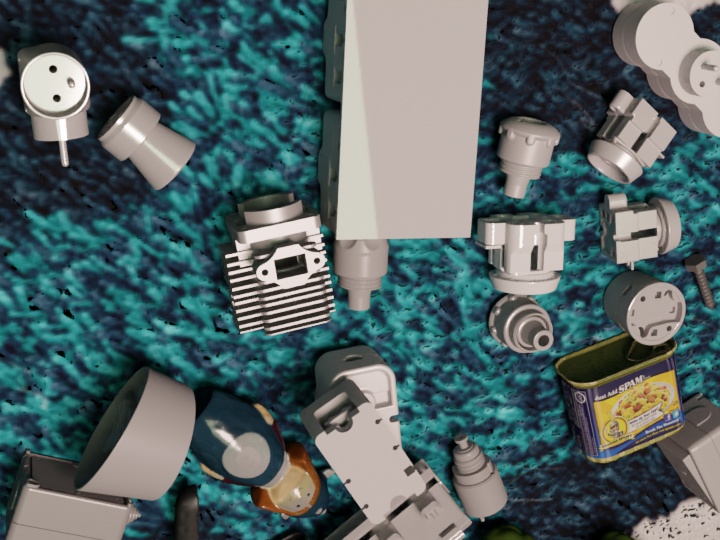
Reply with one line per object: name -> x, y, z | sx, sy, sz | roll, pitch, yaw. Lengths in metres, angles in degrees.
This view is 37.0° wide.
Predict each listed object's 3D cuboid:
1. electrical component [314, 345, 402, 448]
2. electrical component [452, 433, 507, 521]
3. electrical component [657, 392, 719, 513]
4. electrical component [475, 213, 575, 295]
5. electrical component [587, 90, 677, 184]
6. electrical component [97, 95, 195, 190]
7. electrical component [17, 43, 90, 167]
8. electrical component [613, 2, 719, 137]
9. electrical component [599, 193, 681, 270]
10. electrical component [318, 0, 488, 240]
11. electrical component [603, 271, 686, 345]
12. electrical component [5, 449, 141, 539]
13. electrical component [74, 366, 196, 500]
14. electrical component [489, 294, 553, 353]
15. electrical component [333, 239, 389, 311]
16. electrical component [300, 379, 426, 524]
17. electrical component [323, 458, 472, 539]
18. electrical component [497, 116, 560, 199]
electrical component -> -0.003, 0.112, 0.861 | 0.054, 0.059, 0.095 | -10, 108, -14
electrical component -> 0.098, 0.175, 0.920 | 0.040, 0.040, 0.078 | -25, 111, -9
electrical component -> 0.316, 0.172, 0.975 | 0.061, 0.062, 0.096 | -33, 112, -6
electrical component -> 0.133, -0.013, 0.869 | 0.078, 0.058, 0.057 | -4, 103, -16
electrical component -> 0.218, -0.104, 0.875 | 0.066, 0.048, 0.055 | 38, 84, -23
electrical component -> -0.152, -0.091, 0.765 | 0.055, 0.045, 0.045 | 41, 91, -22
electrical component -> -0.204, -0.110, 0.726 | 0.043, 0.077, 0.079 | -8, 108, -15
electrical component -> 0.270, -0.158, 0.859 | 0.138, 0.074, 0.052 | 38, 92, -23
electrical component -> 0.234, -0.035, 0.900 | 0.055, 0.048, 0.066 | -8, 108, -7
electrical component -> 0.029, -0.121, 0.802 | 0.105, 0.060, 0.186 | -1, 105, -17
electrical component -> 0.241, 0.030, 0.919 | 0.055, 0.047, 0.055 | -5, 107, -16
electrical component -> -0.216, 0.185, 0.815 | 0.096, 0.062, 0.061 | 17, 100, -21
electrical component -> -0.166, 0.121, 0.793 | 0.064, 0.099, 0.099 | 22, 98, -28
electrical component -> 0.138, 0.048, 0.884 | 0.048, 0.062, 0.048 | -5, 107, -16
electrical component -> 0.000, 0.000, 0.838 | 0.043, 0.043, 0.062 | -3, 107, -16
electrical component -> 0.001, 0.133, 0.804 | 0.050, 0.056, 0.089 | -35, 112, -5
electrical component -> 0.028, 0.223, 0.894 | 0.121, 0.063, 0.078 | -39, 153, -3
electrical component -> 0.129, -0.088, 0.853 | 0.048, 0.048, 0.062 | 5, 110, -18
